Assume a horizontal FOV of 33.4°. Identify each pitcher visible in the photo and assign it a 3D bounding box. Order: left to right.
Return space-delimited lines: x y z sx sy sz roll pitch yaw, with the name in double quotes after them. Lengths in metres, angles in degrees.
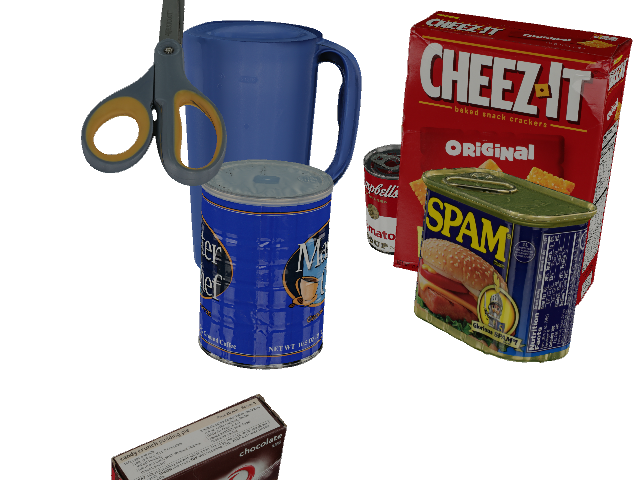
-0.058 -0.087 1.030 0.144 0.243 0.149 -12 24 -33 "pitcher"

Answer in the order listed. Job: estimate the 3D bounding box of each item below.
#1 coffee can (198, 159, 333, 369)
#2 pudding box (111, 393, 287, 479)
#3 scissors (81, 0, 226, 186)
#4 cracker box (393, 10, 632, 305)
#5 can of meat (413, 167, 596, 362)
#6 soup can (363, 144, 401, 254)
-0.045 0.017 0.846 0.103 0.140 0.103 3 20 -1 "coffee can"
-0.080 0.159 0.696 0.113 0.090 0.039 -22 50 -32 "pudding box"
-0.115 -0.110 0.684 0.096 0.202 0.016 -12 -36 -14 "scissors"
0.150 -0.066 0.871 0.164 0.214 0.072 13 28 23 "cracker box"
0.098 0.012 0.591 0.057 0.084 0.102 -7 20 -32 "can of meat"
0.082 -0.044 1.163 0.068 0.102 0.068 -3 35 2 "soup can"
